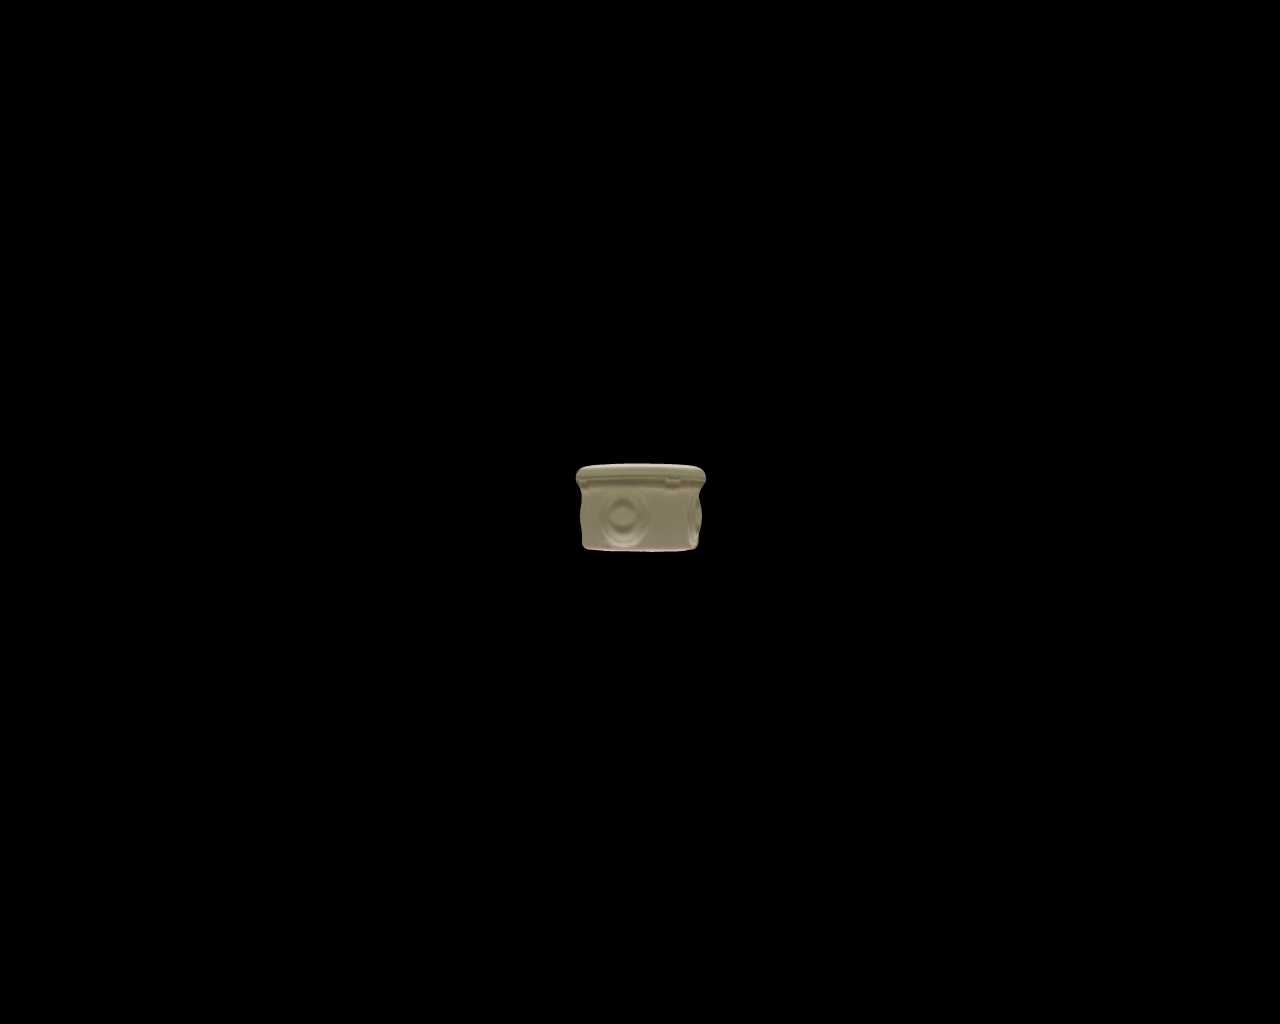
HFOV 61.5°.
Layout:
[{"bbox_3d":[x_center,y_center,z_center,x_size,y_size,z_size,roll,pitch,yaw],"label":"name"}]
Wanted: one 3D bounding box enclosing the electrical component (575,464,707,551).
[{"bbox_3d":[0.001,-0.003,0.650,0.080,0.051,0.080,0,0,0],"label":"electrical component"}]
